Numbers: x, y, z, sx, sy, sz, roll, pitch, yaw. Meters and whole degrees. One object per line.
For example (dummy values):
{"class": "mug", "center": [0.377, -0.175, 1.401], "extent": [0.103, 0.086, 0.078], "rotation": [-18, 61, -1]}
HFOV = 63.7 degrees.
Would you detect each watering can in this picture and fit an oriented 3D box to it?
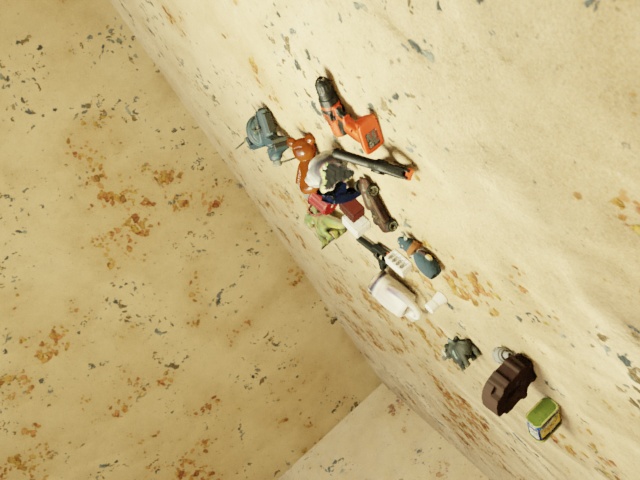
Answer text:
{"class": "watering can", "center": [0.284, 0.222, 1.916], "extent": [0.226, 0.104, 0.343], "rotation": [39, 172, 18]}

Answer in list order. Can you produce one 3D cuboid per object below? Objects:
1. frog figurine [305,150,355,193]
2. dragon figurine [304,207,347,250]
{"class": "frog figurine", "center": [0.011, -0.215, 1.553], "extent": [0.121, 0.137, 0.161], "rotation": [41, 180, -29]}
{"class": "dragon figurine", "center": [0.006, -0.103, 2.049], "extent": [0.244, 0.123, 0.404], "rotation": [59, 160, 7]}
